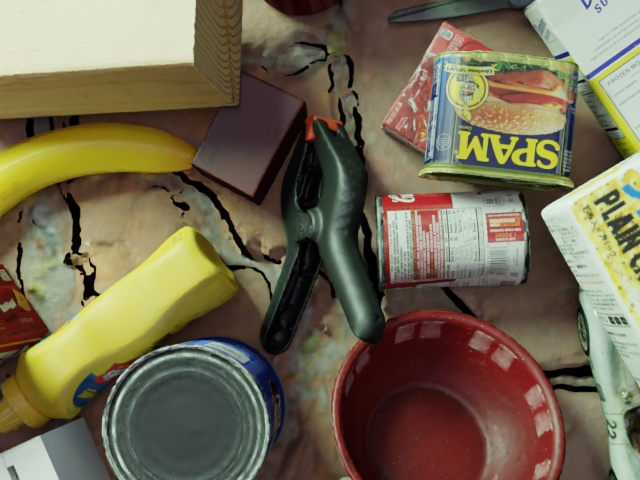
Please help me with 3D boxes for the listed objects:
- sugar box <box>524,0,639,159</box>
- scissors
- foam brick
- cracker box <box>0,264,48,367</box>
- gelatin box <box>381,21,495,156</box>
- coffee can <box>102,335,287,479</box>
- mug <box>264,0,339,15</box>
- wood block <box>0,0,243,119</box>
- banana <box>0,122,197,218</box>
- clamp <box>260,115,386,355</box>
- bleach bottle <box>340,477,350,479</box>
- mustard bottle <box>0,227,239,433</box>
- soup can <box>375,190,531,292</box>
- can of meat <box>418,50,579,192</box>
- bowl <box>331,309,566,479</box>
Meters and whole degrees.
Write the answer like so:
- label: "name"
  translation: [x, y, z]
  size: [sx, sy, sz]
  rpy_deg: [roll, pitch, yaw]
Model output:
- label: "sugar box"
  translation: [0.231, -0.117, 0.746]
  size: [0.093, 0.048, 0.176]
  rpy_deg: [-35, 91, 0]
- label: "scissors"
  translation: [0.154, -0.197, 0.776]
  size: [0.202, 0.016, 0.096]
  rpy_deg: [6, 89, 2]
- label: "foam brick"
  translation: [-0.049, -0.072, 0.763]
  size: [0.053, 0.051, 0.078]
  rpy_deg: [28, 88, 5]
- label: "cracker box"
  translation: [-0.302, 0.104, 0.710]
  size: [0.213, 0.164, 0.072]
  rpy_deg: [-37, 88, 1]
- label: "gelatin box"
  translation: [0.097, -0.100, 0.767]
  size: [0.073, 0.030, 0.089]
  rpy_deg: [32, 90, 3]
- label: "coffee can"
  translation: [-0.078, 0.117, 0.709]
  size: [0.103, 0.140, 0.103]
  rpy_deg: [0, 87, 2]
- label: "mug"
  translation: [-0.006, -0.216, 0.752]
  size: [0.093, 0.081, 0.117]
  rpy_deg: [45, 90, 4]
- label: "wood block"
  translation: [-0.165, -0.141, 0.728]
  size: [0.206, 0.090, 0.091]
  rpy_deg: [-2, 79, 15]
- label: "banana"
  translation: [-0.189, -0.046, 0.778]
  size: [0.198, 0.037, 0.069]
  rpy_deg: [-25, 102, 2]
- label: "clamp"
  translation: [-0.005, 0.001, 0.750]
  size: [0.120, 0.039, 0.171]
  rpy_deg: [-21, 63, 41]
- label: "bleach bottle"
  translation: [0.005, 0.298, 0.736]
  size: [0.102, 0.068, 0.251]
  rpy_deg: [24, 91, 4]
- label: "mustard bottle"
  translation: [-0.148, 0.069, 0.737]
  size: [0.191, 0.096, 0.058]
  rpy_deg: [-37, 86, 0]
- label: "soup can"
  translation: [0.090, 0.000, 0.744]
  size: [0.102, 0.068, 0.068]
  rpy_deg: [-2, 87, 2]
- label: "can of meat"
  translation: [0.122, -0.080, 0.723]
  size: [0.102, 0.057, 0.084]
  rpy_deg: [6, 88, -4]
- label: "bowl"
  translation: [0.081, 0.131, 0.726]
  size: [0.162, 0.055, 0.162]
  rpy_deg: [6, 61, -10]
